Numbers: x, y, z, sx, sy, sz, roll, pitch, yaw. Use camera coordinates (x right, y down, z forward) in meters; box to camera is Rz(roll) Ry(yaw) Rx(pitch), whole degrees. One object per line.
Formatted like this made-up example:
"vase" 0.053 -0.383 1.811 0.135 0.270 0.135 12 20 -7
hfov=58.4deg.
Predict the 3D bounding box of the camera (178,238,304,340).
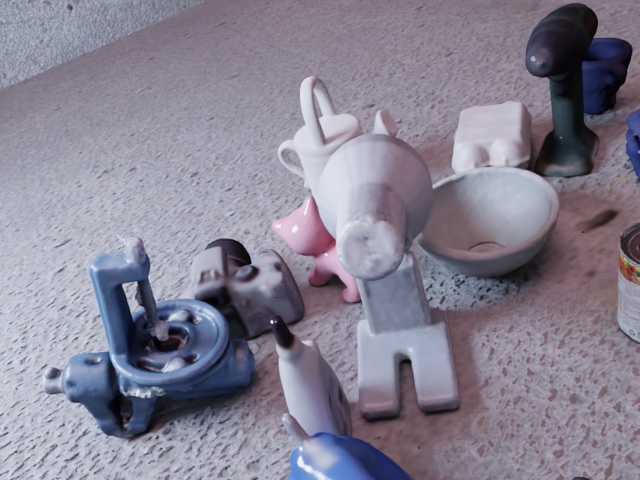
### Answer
"camera" -0.106 0.046 0.715 0.143 0.101 0.136 -19 36 3

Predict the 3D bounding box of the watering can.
"watering can" 0.022 -0.143 0.817 0.173 0.194 0.100 -19 36 3

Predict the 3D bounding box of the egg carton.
"egg carton" 0.244 -0.139 0.811 0.107 0.069 0.150 -3 39 22

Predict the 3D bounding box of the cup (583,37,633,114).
"cup" 0.404 -0.226 0.823 0.091 0.095 0.117 -18 36 4

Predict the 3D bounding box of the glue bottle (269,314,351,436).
"glue bottle" -0.011 0.126 0.504 0.037 0.173 0.078 -12 37 12

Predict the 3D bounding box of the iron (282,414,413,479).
"iron" 0.061 0.219 0.377 0.119 0.142 0.257 -37 39 -21

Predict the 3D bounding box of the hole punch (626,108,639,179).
"hole punch" 0.428 -0.133 0.695 0.101 0.091 0.108 -8 38 17

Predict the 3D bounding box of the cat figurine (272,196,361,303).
"cat figurine" 0.006 0.003 0.702 0.127 0.118 0.067 18 51 41

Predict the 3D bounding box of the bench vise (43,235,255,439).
"bench vise" -0.192 0.107 0.576 0.207 0.220 0.121 -29 37 -11

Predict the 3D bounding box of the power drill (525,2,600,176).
"power drill" 0.309 -0.191 0.727 0.075 0.209 0.230 5 43 31

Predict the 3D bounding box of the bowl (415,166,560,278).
"bowl" 0.191 -0.010 0.666 0.167 0.075 0.167 -13 37 10

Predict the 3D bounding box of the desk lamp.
"desk lamp" 0.066 0.026 0.561 0.117 0.214 0.203 -12 37 12
